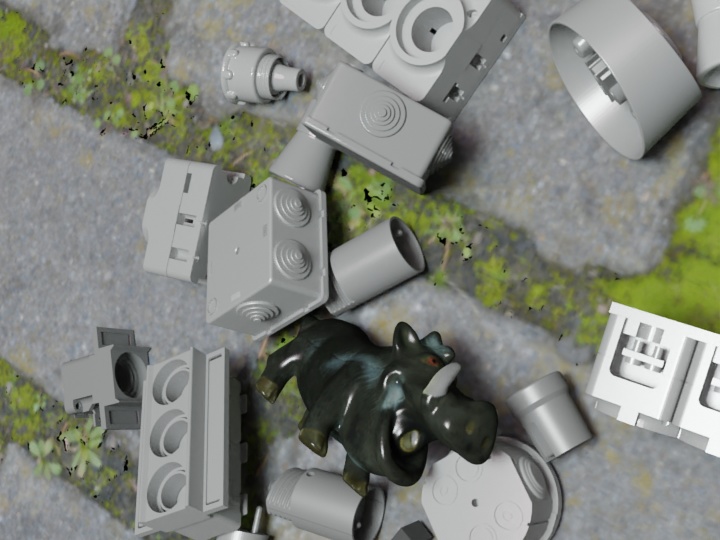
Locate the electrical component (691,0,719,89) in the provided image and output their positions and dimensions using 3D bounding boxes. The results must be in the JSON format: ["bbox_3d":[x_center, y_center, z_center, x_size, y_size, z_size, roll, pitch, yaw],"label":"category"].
[{"bbox_3d":[0.222,-0.149,0.652,0.044,0.044,0.065,-13,72,27],"label":"electrical component"}]

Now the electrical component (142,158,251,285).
[{"bbox_3d":[-0.128,-0.036,0.826,0.056,0.050,0.089,11,89,30],"label":"electrical component"}]

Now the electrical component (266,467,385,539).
[{"bbox_3d":[-0.028,0.161,0.746,0.081,0.043,0.043,10,88,30],"label":"electrical component"}]

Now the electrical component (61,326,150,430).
[{"bbox_3d":[-0.202,0.089,0.855,0.064,0.042,0.081,-16,75,28],"label":"electrical component"}]

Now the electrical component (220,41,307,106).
[{"bbox_3d":[-0.072,-0.147,0.815,0.062,0.048,0.048,11,88,23],"label":"electrical component"}]

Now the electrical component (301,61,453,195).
[{"bbox_3d":[0.015,-0.094,0.719,0.100,0.100,0.048,29,93,3],"label":"electrical component"}]

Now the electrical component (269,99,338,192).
[{"bbox_3d":[-0.033,-0.092,0.787,0.044,0.044,0.065,27,92,30],"label":"electrical component"}]

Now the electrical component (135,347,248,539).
[{"bbox_3d":[-0.118,0.127,0.772,0.079,0.063,0.121,-23,51,25],"label":"electrical component"}]

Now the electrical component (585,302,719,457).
[{"bbox_3d":[0.213,0.073,0.596,0.150,0.089,0.061,19,92,30],"label":"electrical component"}]

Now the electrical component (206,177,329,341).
[{"bbox_3d":[-0.068,-0.008,0.763,0.100,0.048,0.099,-31,51,44],"label":"electrical component"}]

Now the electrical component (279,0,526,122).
[{"bbox_3d":[0.025,-0.186,0.755,0.150,0.062,0.089,41,103,27],"label":"electrical component"}]

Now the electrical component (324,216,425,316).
[{"bbox_3d":[0.000,0.000,0.753,0.081,0.043,0.043,-29,70,23],"label":"electrical component"}]

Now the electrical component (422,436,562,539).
[{"bbox_3d":[0.083,0.146,0.681,0.080,0.051,0.080,-5,81,29],"label":"electrical component"}]

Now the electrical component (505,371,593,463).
[{"bbox_3d":[0.120,0.093,0.675,0.040,0.040,0.046,-35,74,21],"label":"electrical component"}]

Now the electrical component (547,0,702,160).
[{"bbox_3d":[0.158,-0.121,0.654,0.064,0.099,0.099,-40,66,12],"label":"electrical component"}]

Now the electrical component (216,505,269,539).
[{"bbox_3d":[-0.088,0.207,0.772,0.077,0.044,0.079,4,77,31],"label":"electrical component"}]
